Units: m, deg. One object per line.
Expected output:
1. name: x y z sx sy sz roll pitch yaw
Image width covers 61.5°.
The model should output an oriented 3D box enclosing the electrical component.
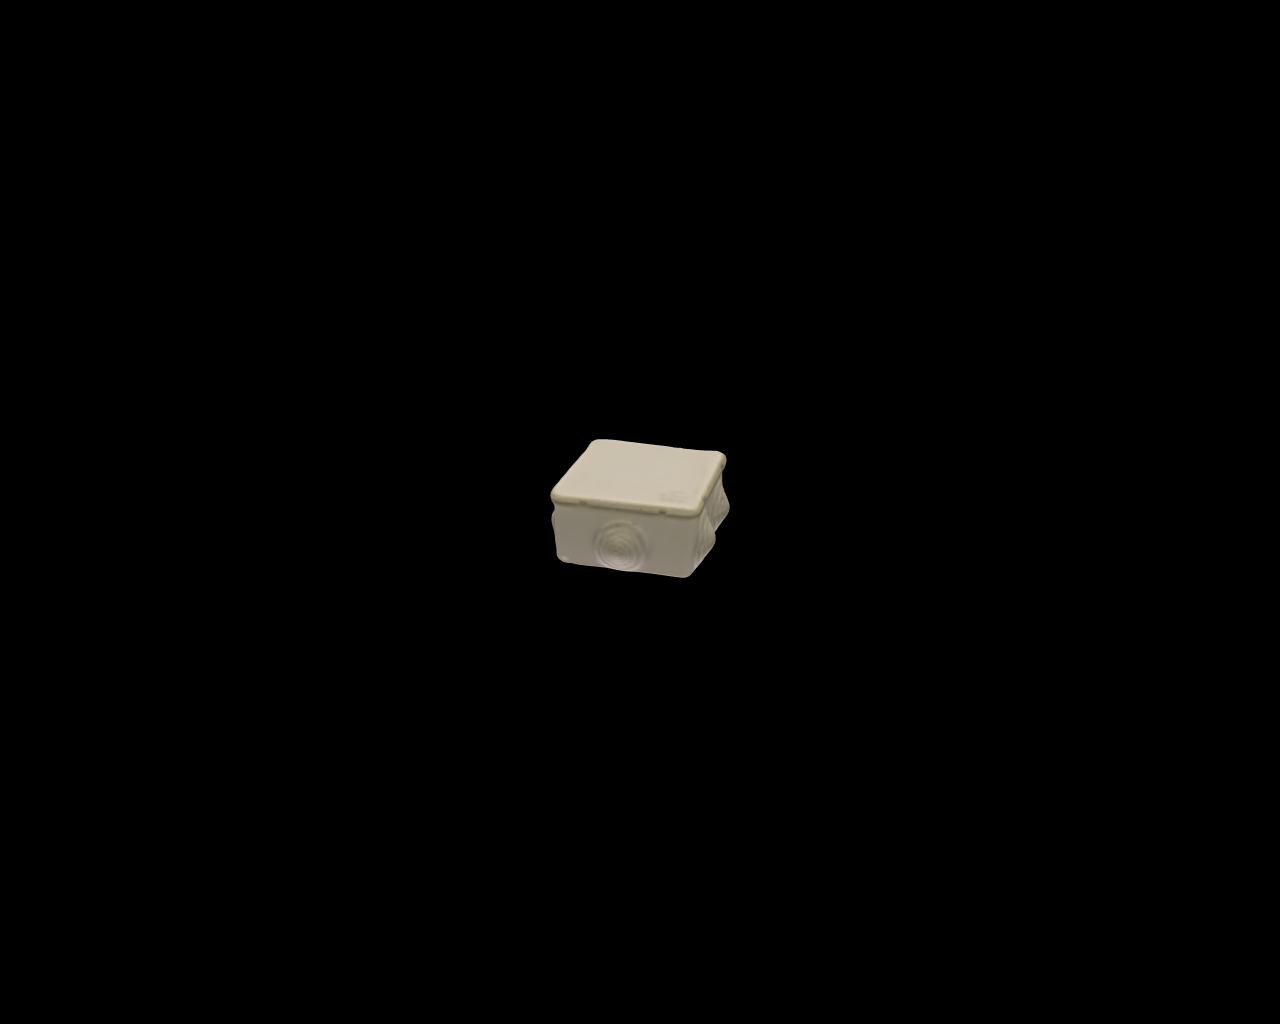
1. electrical component: 0.001 -0.003 0.650 0.100 0.048 0.100 7 27 14
